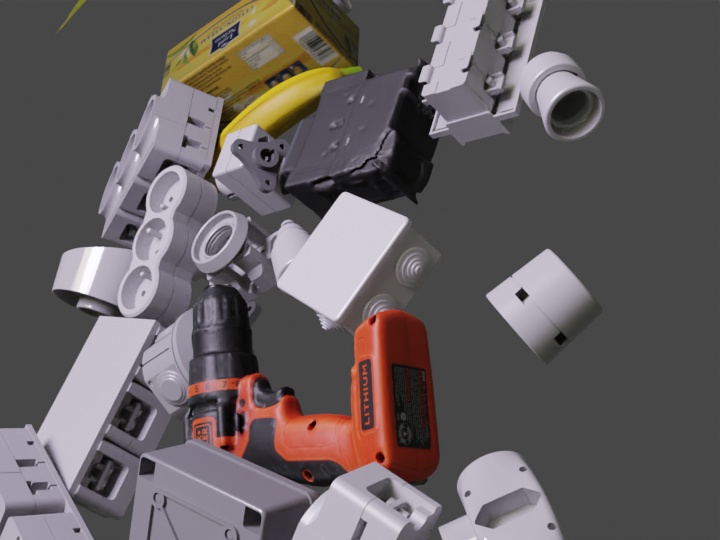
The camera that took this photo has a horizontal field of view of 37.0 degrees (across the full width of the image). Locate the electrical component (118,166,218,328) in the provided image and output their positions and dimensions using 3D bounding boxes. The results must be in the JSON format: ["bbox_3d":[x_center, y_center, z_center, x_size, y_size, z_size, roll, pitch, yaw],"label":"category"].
[{"bbox_3d":[-0.153,-0.013,0.932,0.052,0.074,0.138,-1,69,42],"label":"electrical component"}]

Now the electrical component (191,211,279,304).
[{"bbox_3d":[-0.102,-0.013,0.894,0.078,0.057,0.058,-31,40,24],"label":"electrical component"}]

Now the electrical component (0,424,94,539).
[{"bbox_3d":[-0.254,0.213,0.787,0.186,0.060,0.105,45,117,40],"label":"electrical component"}]

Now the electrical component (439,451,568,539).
[{"bbox_3d":[0.068,0.147,0.576,0.079,0.043,0.077,-24,39,1],"label":"electrical component"}]

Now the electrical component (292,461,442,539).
[{"bbox_3d":[-0.003,0.159,0.605,0.056,0.050,0.089,30,108,26],"label":"electrical component"}]

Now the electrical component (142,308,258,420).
[{"bbox_3d":[-0.122,0.073,0.822,0.051,0.080,0.080,-32,40,32],"label":"electrical component"}]

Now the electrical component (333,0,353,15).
[{"bbox_3d":[-0.052,-0.247,1.059,0.081,0.043,0.043,-36,38,19],"label":"electrical component"}]

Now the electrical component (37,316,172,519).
[{"bbox_3d":[-0.201,0.119,0.879,0.089,0.062,0.150,1,59,47],"label":"electrical component"}]

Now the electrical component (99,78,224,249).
[{"bbox_3d":[-0.191,-0.095,1.011,0.150,0.062,0.089,-48,29,44],"label":"electrical component"}]

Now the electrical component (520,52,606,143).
[{"bbox_3d":[0.139,-0.121,0.746,0.045,0.045,0.055,-39,37,14],"label":"electrical component"}]

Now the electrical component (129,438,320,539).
[{"bbox_3d":[-0.087,0.173,0.661,0.109,0.056,0.108,16,101,35],"label":"electrical component"}]

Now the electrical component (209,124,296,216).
[{"bbox_3d":[-0.101,-0.083,0.947,0.077,0.066,0.047,-13,50,40],"label":"electrical component"}]

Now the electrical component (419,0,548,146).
[{"bbox_3d":[0.091,-0.165,0.819,0.079,0.063,0.121,-10,52,41],"label":"electrical component"}]

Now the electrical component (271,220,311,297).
[{"bbox_3d":[-0.051,-0.013,0.854,0.040,0.040,0.078,-38,37,16],"label":"electrical component"}]

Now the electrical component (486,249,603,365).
[{"bbox_3d":[0.111,0.021,0.644,0.047,0.055,0.055,-41,37,6],"label":"electrical component"}]

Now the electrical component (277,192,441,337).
[{"bbox_3d":[0.000,0.000,0.782,0.099,0.048,0.100,-54,36,-6],"label":"electrical component"}]

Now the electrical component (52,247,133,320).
[{"bbox_3d":[-0.224,0.012,0.970,0.099,0.099,0.064,-1,65,46],"label":"electrical component"}]
